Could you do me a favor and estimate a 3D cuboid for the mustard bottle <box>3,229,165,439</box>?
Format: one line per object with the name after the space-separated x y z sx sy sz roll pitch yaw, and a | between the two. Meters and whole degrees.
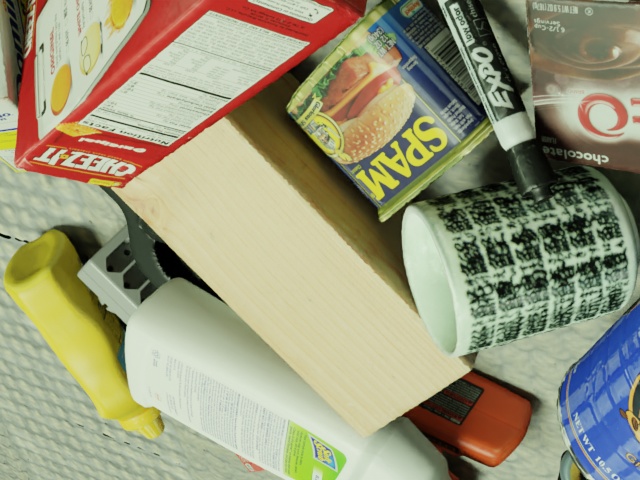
-0.181 0.088 0.870 0.191 0.058 0.096 61 179 -25 | mustard bottle

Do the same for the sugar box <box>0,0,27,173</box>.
-0.184 -0.102 0.626 0.176 0.048 0.093 124 138 -82 | sugar box

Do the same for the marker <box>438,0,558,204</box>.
0.083 -0.074 0.506 0.020 0.020 0.121 -33 74 50 | marker

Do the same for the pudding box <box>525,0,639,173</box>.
0.152 -0.073 0.477 0.114 0.039 0.090 14 135 31 | pudding box

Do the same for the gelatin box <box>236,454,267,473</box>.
-0.046 0.150 0.860 0.089 0.030 0.073 -17 114 47 | gelatin box

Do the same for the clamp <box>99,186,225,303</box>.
-0.115 -0.022 0.748 0.165 0.036 0.210 8 128 35 | clamp

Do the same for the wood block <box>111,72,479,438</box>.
-0.004 0.001 0.618 0.206 0.090 0.091 45 124 -8 | wood block

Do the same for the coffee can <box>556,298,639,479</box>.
0.194 0.064 0.521 0.103 0.102 0.140 35 141 7 | coffee can

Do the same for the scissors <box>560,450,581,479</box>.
0.223 0.147 0.600 0.202 0.096 0.016 38 177 7 | scissors

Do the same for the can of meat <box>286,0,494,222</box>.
0.040 -0.071 0.560 0.084 0.057 0.102 47 141 -3 | can of meat

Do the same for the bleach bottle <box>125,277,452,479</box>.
-0.013 0.122 0.696 0.251 0.068 0.103 28 140 22 | bleach bottle

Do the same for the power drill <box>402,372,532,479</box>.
0.095 0.172 0.741 0.185 0.057 0.188 23 138 21 | power drill

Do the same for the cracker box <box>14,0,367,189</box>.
-0.067 -0.136 0.501 0.072 0.164 0.214 13 156 -34 | cracker box
